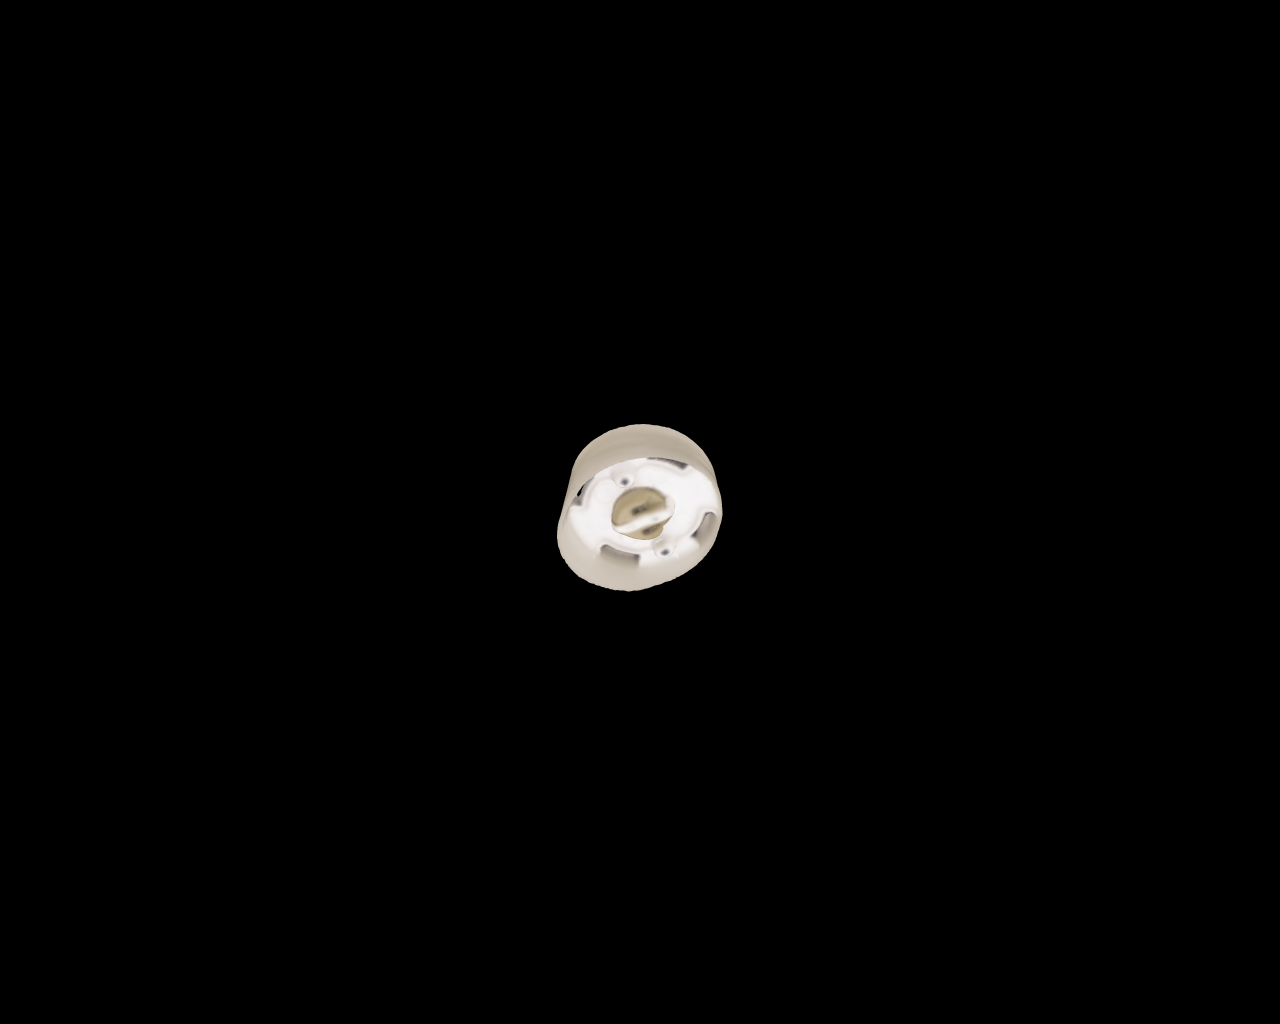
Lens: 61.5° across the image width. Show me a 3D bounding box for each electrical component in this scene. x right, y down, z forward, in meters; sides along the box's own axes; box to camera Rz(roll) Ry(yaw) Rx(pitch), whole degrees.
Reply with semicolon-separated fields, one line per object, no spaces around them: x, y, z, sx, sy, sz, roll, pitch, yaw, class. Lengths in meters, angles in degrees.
0.001;-0.003;0.650;0.099;0.099;0.064;0;40;0;electrical component
